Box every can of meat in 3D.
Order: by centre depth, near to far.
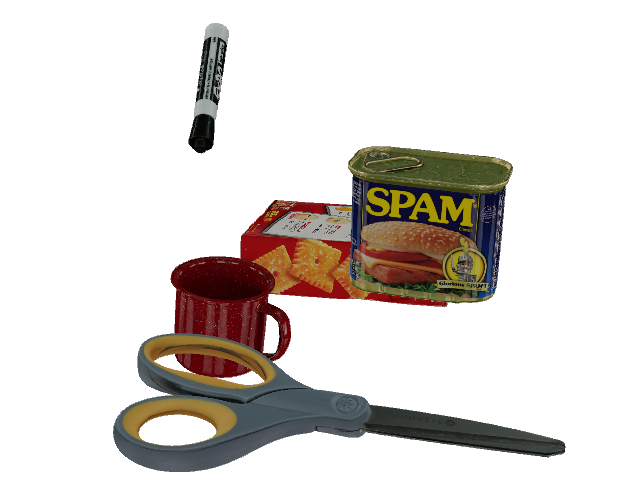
[{"bbox_3d":[0.069,-0.010,0.690,0.102,0.084,0.057,7,24,15],"label":"can of meat"}]

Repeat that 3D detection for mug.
[{"bbox_3d":[-0.079,0.073,0.957,0.117,0.081,0.093,15,25,21],"label":"mug"}]

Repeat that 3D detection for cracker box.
[{"bbox_3d":[0.035,0.012,1.143,0.214,0.072,0.164,4,15,9],"label":"cracker box"}]

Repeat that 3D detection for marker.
[{"bbox_3d":[-0.086,-0.117,0.822,0.020,0.121,0.020,3,-33,1],"label":"marker"}]

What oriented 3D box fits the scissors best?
[{"bbox_3d":[-0.003,0.086,0.469,0.202,0.016,0.096,16,34,23],"label":"scissors"}]
